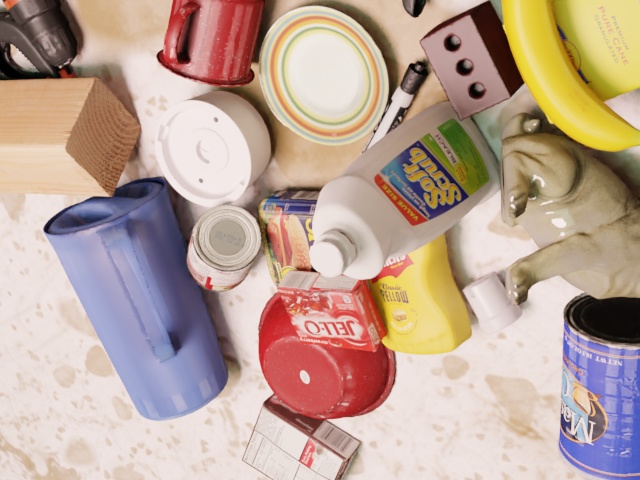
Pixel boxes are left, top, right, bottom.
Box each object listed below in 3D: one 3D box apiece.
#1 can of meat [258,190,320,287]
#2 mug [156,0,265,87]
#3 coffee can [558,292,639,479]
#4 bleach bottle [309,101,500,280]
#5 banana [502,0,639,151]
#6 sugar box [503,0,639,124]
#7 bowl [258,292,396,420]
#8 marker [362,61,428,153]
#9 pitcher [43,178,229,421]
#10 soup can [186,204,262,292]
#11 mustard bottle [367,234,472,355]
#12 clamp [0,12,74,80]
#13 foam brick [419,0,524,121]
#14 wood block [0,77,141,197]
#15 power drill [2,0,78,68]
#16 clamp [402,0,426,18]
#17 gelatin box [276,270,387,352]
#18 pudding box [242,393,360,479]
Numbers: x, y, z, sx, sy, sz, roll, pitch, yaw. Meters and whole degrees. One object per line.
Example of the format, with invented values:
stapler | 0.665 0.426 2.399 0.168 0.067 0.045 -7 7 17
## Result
can of meat | -0.007 0.001 1.037 0.084 0.057 0.102 3 115 31
mug | -0.102 -0.191 0.961 0.093 0.117 0.081 27 119 21
coffee can | 0.259 0.126 0.918 0.103 0.102 0.140 9 117 26
bleach bottle | 0.065 -0.029 0.858 0.068 0.250 0.102 -25 100 36
banana | 0.184 -0.140 0.813 0.070 0.037 0.198 -33 95 19
sugar box | 0.240 -0.166 0.819 0.177 0.048 0.093 -22 101 37
bowl | -0.006 0.127 1.101 0.162 0.055 0.162 13 120 24
marker | 0.065 -0.110 0.963 0.020 0.020 0.121 36 126 10
pitcher | -0.183 0.068 1.120 0.145 0.149 0.243 -7 113 32
soup can | -0.096 0.009 1.055 0.068 0.068 0.102 45 164 3
mustard bottle | 0.075 0.011 0.992 0.096 0.058 0.191 2 114 48
clamp | -0.359 -0.203 1.147 0.210 0.036 0.165 32 128 9
foam brick | 0.128 -0.150 0.887 0.053 0.051 0.078 -23 101 36
wood block | -0.304 -0.107 1.111 0.206 0.090 0.090 3 151 28
power drill | -0.255 -0.273 1.025 0.188 0.057 0.184 -18 106 44
clamp | 0.093 -0.265 0.858 0.120 0.039 0.171 -21 97 30
gelatin box | 0.011 0.067 1.007 0.089 0.030 0.073 4 130 35
pudding box | -0.023 0.233 1.173 0.113 0.039 0.090 31 125 15
